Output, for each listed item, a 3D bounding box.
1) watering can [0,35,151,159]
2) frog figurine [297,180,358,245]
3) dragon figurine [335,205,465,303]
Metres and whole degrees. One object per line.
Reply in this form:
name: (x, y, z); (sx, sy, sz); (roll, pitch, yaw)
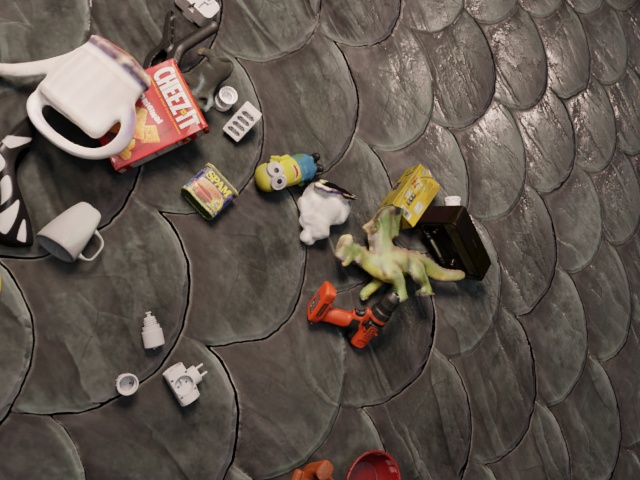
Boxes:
watering can: (-0.476, -0.305, 0.989); (0.349, 0.103, 0.226); (39, 79, 8)
frog figurine: (0.004, -0.065, 1.297); (0.137, 0.125, 0.157); (12, 110, -36)
dragon figurine: (0.209, 0.029, 1.348); (0.412, 0.122, 0.242); (-11, 93, -30)
